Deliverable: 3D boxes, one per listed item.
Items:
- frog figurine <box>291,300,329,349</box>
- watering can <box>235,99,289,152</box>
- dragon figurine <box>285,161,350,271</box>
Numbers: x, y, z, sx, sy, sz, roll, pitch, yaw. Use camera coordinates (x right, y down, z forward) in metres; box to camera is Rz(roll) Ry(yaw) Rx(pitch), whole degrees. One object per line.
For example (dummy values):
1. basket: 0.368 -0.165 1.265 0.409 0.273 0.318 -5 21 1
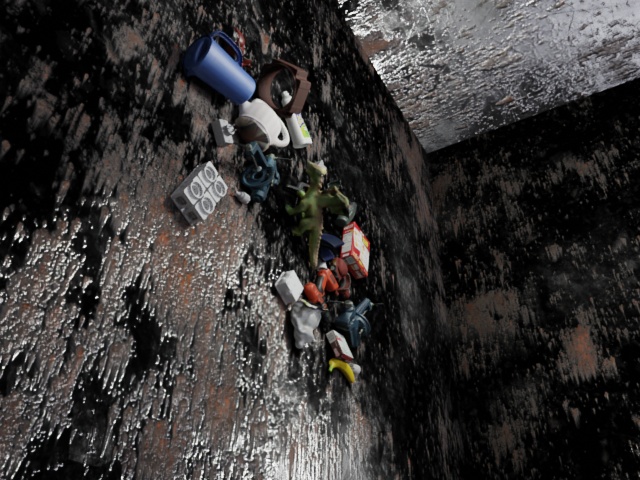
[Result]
1. frog figurine: -0.057 0.296 1.808 0.160 0.123 0.136 -67 157 -2
2. watering can: -0.250 -0.465 1.912 0.344 0.102 0.229 45 36 -17
3. dragon figurine: 0.006 -0.099 1.975 0.123 0.241 0.410 -20 93 -54
